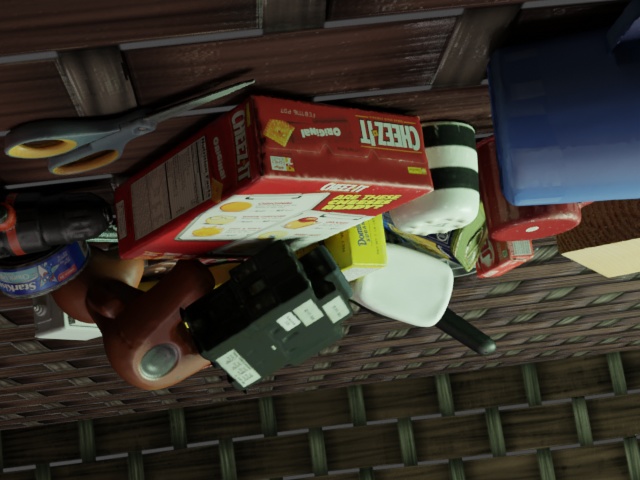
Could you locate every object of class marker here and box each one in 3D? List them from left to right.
[{"bbox_3d":[-0.209,-0.007,1.016,0.120,0.020,0.020,1,164,-33],"label":"marker"}]

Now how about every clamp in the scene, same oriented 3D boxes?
[{"bbox_3d":[0.116,0.056,1.318,0.210,0.164,0.036,13,133,-3],"label":"clamp"}]

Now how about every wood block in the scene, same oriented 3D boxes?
[{"bbox_3d":[0.306,-0.023,1.090,0.091,0.090,0.205,-14,166,25],"label":"wood block"}]

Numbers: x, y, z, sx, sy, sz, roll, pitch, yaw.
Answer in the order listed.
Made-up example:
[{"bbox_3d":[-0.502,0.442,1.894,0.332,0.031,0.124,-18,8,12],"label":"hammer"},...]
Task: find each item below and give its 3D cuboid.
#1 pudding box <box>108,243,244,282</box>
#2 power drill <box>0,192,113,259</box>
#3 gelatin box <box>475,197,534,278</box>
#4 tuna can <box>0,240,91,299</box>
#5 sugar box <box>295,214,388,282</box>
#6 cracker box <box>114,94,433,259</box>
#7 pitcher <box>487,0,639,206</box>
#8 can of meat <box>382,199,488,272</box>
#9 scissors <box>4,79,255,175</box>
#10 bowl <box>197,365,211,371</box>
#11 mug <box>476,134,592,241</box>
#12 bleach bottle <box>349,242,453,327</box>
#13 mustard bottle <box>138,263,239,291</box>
[{"bbox_3d":[-0.148,0.015,1.100,0.114,0.039,0.090,-13,166,21],"label":"pudding box"},{"bbox_3d":[-0.269,-0.024,0.825,0.184,0.057,0.187,-8,167,2],"label":"power drill"},{"bbox_3d":[0.175,-0.014,1.054,0.030,0.089,0.073,-3,166,-19],"label":"gelatin box"},{"bbox_3d":[-0.247,0.012,0.936,0.086,0.086,0.034,-10,124,10],"label":"tuna can"},{"bbox_3d":[-0.007,0.001,1.007,0.048,0.093,0.177,3,162,-34],"label":"sugar box"},{"bbox_3d":[-0.043,-0.042,0.851,0.163,0.072,0.214,1,163,-38],"label":"cracker box"},{"bbox_3d":[0.234,-0.097,0.695,0.243,0.149,0.145,-7,-177,9],"label":"pitcher"},{"bbox_3d":[0.107,-0.017,1.002,0.084,0.057,0.102,22,174,21],"label":"can of meat"},{"bbox_3d":[-0.144,-0.083,0.742,0.096,0.016,0.202,5,162,-43],"label":"scissors"},{"bbox_3d":[-0.141,0.094,1.311,0.162,0.055,0.162,-20,-157,9],"label":"bowl"},{"bbox_3d":[0.193,-0.049,0.930,0.117,0.081,0.093,-12,166,18],"label":"mug"},{"bbox_3d":[0.035,0.032,1.109,0.102,0.068,0.251,20,177,-21],"label":"bleach bottle"},{"bbox_3d":[-0.112,0.067,1.117,0.191,0.058,0.096,-14,141,4],"label":"mustard bottle"}]
